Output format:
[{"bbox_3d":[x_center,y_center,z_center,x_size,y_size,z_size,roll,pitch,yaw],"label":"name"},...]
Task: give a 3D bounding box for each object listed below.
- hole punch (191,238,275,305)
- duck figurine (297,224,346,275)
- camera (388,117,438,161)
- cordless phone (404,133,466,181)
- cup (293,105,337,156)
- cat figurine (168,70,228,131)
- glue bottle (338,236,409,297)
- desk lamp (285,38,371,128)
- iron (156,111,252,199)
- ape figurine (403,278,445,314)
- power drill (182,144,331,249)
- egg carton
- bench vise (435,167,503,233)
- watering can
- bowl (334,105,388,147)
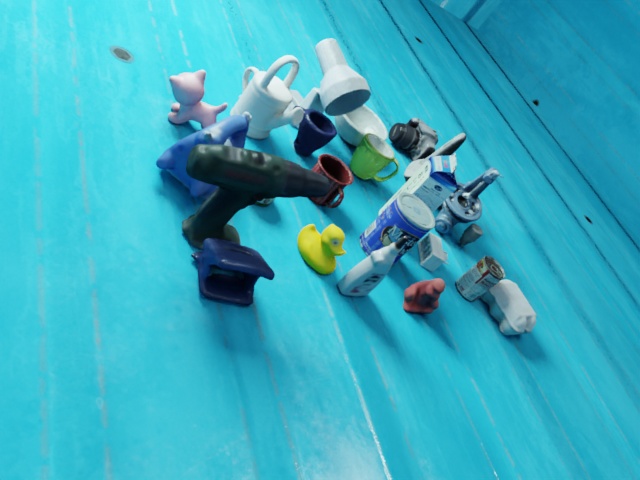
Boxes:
[{"bbox_3d":[-0.139,0.038,0.924,0.109,0.091,0.101,16,42,-34],"label":"hole punch"},{"bbox_3d":[0.010,0.004,1.117,0.078,0.086,0.104,-12,61,-51],"label":"duck figurine"},{"bbox_3d":[0.278,-0.319,1.728,0.137,0.100,0.143,20,40,-30],"label":"camera"},{"bbox_3d":[0.326,-0.223,1.596,0.094,0.184,0.148,39,34,-4],"label":"cordless phone"},{"bbox_3d":[-0.032,-0.252,1.348,0.118,0.094,0.092,35,35,-11],"label":"cup"},{"bbox_3d":[-0.247,-0.280,1.140,0.128,0.117,0.067,27,37,-22],"label":"cat figurine"},{"bbox_3d":[0.110,0.047,1.093,0.078,0.173,0.037,2,50,-44],"label":"glue bottle"},{"bbox_3d":[0.003,-0.368,1.404,0.118,0.213,0.203,-8,58,-49],"label":"desk lamp"},{"bbox_3d":[-0.186,-0.184,1.075,0.119,0.141,0.259,40,34,-3],"label":"iron"},{"bbox_3d":[0.225,0.113,1.209,0.078,0.092,0.076,41,34,-2],"label":"ape figurine"},{"bbox_3d":[-0.126,-0.066,0.946,0.230,0.208,0.075,19,40,-31],"label":"power drill"},{"bbox_3d":[0.465,0.165,1.414,0.108,0.069,0.150,4,50,-43],"label":"egg carton"},{"bbox_3d":[0.394,-0.135,1.537,0.122,0.219,0.207,32,35,-15],"label":"bench vise"},{"bbox_3d":[-0.104,-0.319,1.259,0.173,0.193,0.101,40,34,-4],"label":"watering can"},{"bbox_3d":[0.098,-0.305,1.554,0.168,0.074,0.167,27,37,-22],"label":"bowl"}]
